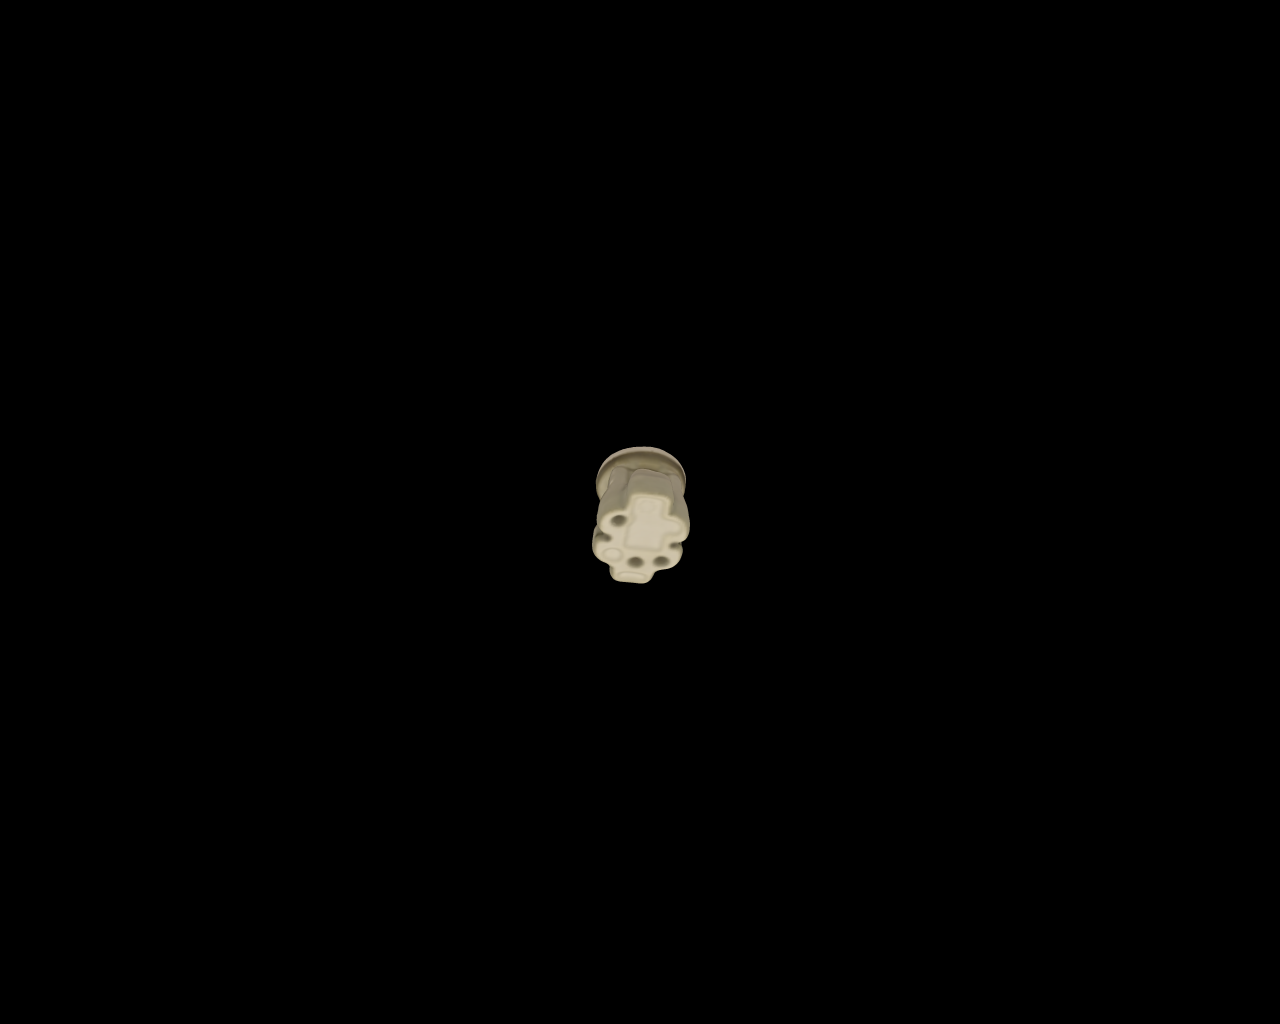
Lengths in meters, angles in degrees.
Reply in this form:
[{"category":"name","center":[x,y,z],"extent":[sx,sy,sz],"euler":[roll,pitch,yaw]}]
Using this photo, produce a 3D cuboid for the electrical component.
[{"category":"electrical component","center":[0.001,-0.003,0.650],"extent":[0.058,0.078,0.057],"euler":[7,43,-7]}]
